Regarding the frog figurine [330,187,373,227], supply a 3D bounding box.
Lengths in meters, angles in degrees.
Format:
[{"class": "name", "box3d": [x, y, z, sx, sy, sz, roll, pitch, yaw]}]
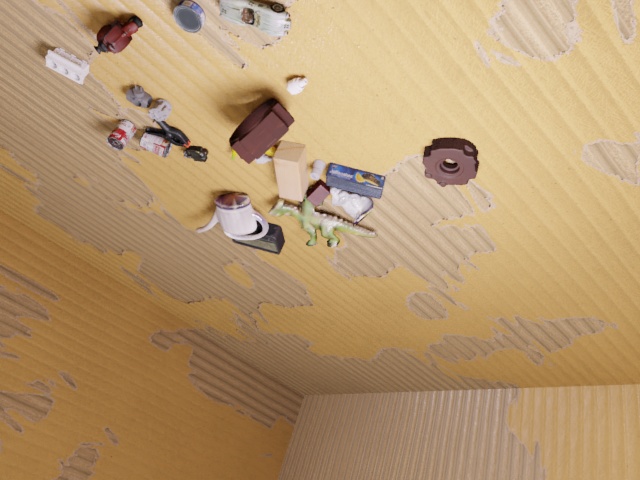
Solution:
[{"class": "frog figurine", "box3d": [0.109, -0.142, 1.842, 0.160, 0.123, 0.137, 50, 180, 6]}]

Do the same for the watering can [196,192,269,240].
[{"class": "watering can", "box3d": [-0.381, -0.093, 2.124, 0.348, 0.106, 0.219, 4, 128, 16]}]

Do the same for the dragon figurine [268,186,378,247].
[{"class": "dragon figurine", "box3d": [0.006, -0.099, 1.968, 0.410, 0.125, 0.237, -1, 134, 15]}]
